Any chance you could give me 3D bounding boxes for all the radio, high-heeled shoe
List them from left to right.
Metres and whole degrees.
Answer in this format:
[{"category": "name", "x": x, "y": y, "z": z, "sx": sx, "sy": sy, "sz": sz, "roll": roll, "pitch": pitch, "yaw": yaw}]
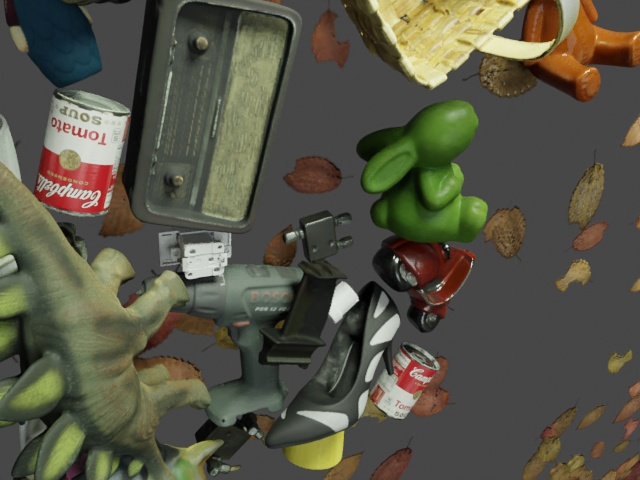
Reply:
[{"category": "radio", "x": -0.113, "y": -0.125, "z": 0.530, "sx": 0.131, "sy": 0.073, "sz": 0.229, "roll": 4, "pitch": 113, "yaw": -29}, {"category": "high-heeled shoe", "x": 0.018, "y": 0.160, "z": 0.715, "sx": 0.249, "sy": 0.086, "sz": 0.145, "roll": -24, "pitch": 105, "yaw": -34}]

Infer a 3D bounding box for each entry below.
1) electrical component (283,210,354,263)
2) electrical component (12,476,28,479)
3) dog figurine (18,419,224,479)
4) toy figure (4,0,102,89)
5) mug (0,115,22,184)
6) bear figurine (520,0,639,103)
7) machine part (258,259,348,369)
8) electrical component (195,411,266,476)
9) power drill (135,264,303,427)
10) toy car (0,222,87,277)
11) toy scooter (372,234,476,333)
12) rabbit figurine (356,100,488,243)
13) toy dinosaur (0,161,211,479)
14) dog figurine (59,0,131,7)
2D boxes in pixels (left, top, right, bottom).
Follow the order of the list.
[{"category": "electrical component", "x": -0.001, "y": -0.002, "z": 0.684, "sx": 0.094, "sy": 0.021, "sz": 0.063, "roll": -18, "pitch": 122, "yaw": -19}, {"category": "electrical component", "x": -0.300, "y": 0.328, "z": 0.645, "sx": 0.134, "sy": 0.115, "sz": 0.058, "roll": 11, "pitch": 112, "yaw": -29}, {"category": "dog figurine", "x": -0.225, "y": 0.253, "z": 0.644, "sx": 0.108, "sy": 0.191, "sz": 0.219, "roll": -35, "pitch": 155, "yaw": 27}, {"category": "toy figure", "x": -0.236, "y": -0.203, "z": 0.436, "sx": 0.058, "sy": 0.064, "sz": 0.154, "roll": -8, "pitch": 121, "yaw": 21}, {"category": "mug", "x": -0.296, "y": -0.043, "z": 0.464, "sx": 0.081, "sy": 0.110, "sz": 0.107, "roll": -20, "pitch": 137, "yaw": -23}, {"category": "bear figurine", "x": 0.294, "y": -0.282, "z": 0.629, "sx": 0.120, "sy": 0.132, "sz": 0.195, "roll": -34, "pitch": 132, "yaw": -11}, {"category": "machine part", "x": -0.020, "y": 0.090, "z": 0.634, "sx": 0.084, "sy": 0.039, "sz": 0.138, "roll": 17, "pitch": 103, "yaw": -30}, {"category": "electrical component", "x": -0.126, "y": 0.278, "z": 0.752, "sx": 0.102, "sy": 0.045, "sz": 0.078, "roll": -41, "pitch": 127, "yaw": -3}, {"category": "power drill", "x": -0.107, "y": 0.123, "z": 0.668, "sx": 0.232, "sy": 0.086, "sz": 0.207, "roll": -7, "pitch": 110, "yaw": -28}, {"category": "toy car", "x": -0.291, "y": 0.049, "z": 0.485, "sx": 0.202, "sy": 0.056, "sz": 0.073, "roll": -51, "pitch": 150, "yaw": -56}, {"category": "toy scooter", "x": 0.157, "y": 0.038, "z": 0.758, "sx": 0.135, "sy": 0.075, "sz": 0.183, "roll": -42, "pitch": 128, "yaw": -8}, {"category": "rabbit figurine", "x": 0.124, "y": -0.093, "z": 0.647, "sx": 0.159, "sy": 0.121, "sz": 0.170, "roll": 1, "pitch": 132, "yaw": -5}, {"category": "toy dinosaur", "x": -0.213, "y": 0.094, "z": 0.479, "sx": 0.198, "sy": 0.105, "sz": 0.470, "roll": -49, "pitch": 133, "yaw": -51}, {"category": "dog figurine", "x": -0.148, "y": -0.286, "z": 0.405, "sx": 0.191, "sy": 0.172, "sz": 0.121, "roll": -26, "pitch": 169, "yaw": -6}]
